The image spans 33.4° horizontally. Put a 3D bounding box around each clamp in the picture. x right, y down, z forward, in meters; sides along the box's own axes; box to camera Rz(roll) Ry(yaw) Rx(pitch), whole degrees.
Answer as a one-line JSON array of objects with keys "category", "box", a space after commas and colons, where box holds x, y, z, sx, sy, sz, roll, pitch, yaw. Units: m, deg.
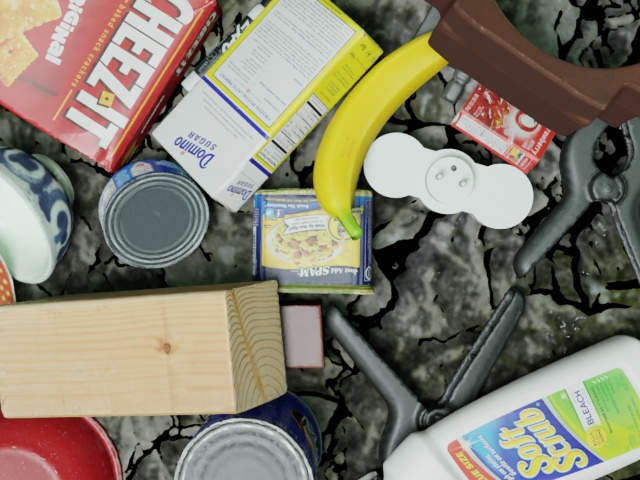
[{"category": "clamp", "box": [0.103, 0.139, 0.877, 0.164, 0.036, 0.210, -12, 93, -1]}, {"category": "clamp", "box": [0.219, -0.036, 0.864, 0.120, 0.039, 0.171, 2, 88, -3]}]

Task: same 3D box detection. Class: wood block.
[{"category": "wood block", "box": [-0.140, 0.085, 0.828, 0.206, 0.090, 0.091, -5, 91, 23]}]

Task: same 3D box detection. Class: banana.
[{"category": "banana", "box": [0.045, -0.092, 0.836, 0.070, 0.037, 0.197, 24, 76, 17]}]

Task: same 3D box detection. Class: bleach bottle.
[{"category": "bleach bottle", "box": [0.153, 0.168, 0.837, 0.250, 0.068, 0.102, -25, 90, -8]}]

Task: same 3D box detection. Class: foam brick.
[{"category": "foam brick", "box": [-0.035, 0.077, 0.874, 0.078, 0.051, 0.053, -1, 91, 2]}]

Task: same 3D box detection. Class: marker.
[{"category": "marker", "box": [-0.067, -0.166, 0.881, 0.020, 0.020, 0.121, 44, 93, 0]}]

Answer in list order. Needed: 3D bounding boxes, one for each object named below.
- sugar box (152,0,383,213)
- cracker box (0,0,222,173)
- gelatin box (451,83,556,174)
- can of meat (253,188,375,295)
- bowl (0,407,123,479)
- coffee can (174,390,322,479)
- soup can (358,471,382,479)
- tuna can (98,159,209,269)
[{"category": "sugar box", "box": [-0.043, -0.117, 0.853, 0.176, 0.048, 0.093, -48, 59, 6]}, {"category": "cracker box", "box": [-0.212, -0.178, 0.855, 0.213, 0.072, 0.164, 32, 93, -4]}, {"category": "gelatin box", "box": [0.158, -0.108, 0.850, 0.073, 0.030, 0.089, 34, 65, 2]}, {"category": "can of meat", "box": [-0.006, 0.001, 0.867, 0.102, 0.057, 0.084, 1, 90, 2]}, {"category": "bowl", "box": [-0.249, 0.210, 0.888, 0.162, 0.055, 0.162, 0, 93, 3]}, {"category": "coffee can", "box": [-0.052, 0.175, 0.834, 0.103, 0.140, 0.103, 0, 92, 3]}, {"category": "soup can", "box": [0.053, 0.249, 0.868, 0.068, 0.068, 0.102, -40, 90, 3]}, {"category": "tuna can", "box": [-0.135, -0.022, 0.863, 0.086, 0.034, 0.086, -9, 120, -17]}]
